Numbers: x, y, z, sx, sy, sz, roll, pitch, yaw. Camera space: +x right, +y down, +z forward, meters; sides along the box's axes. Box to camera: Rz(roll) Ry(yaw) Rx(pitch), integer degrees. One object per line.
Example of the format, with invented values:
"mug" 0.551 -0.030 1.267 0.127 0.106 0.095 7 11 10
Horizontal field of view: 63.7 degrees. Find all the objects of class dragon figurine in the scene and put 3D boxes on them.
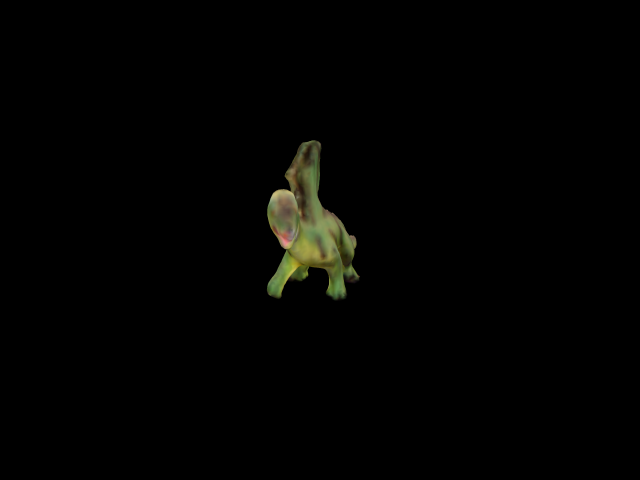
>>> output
"dragon figurine" 0.003 -0.043 0.850 0.122 0.240 0.415 4 16 15
